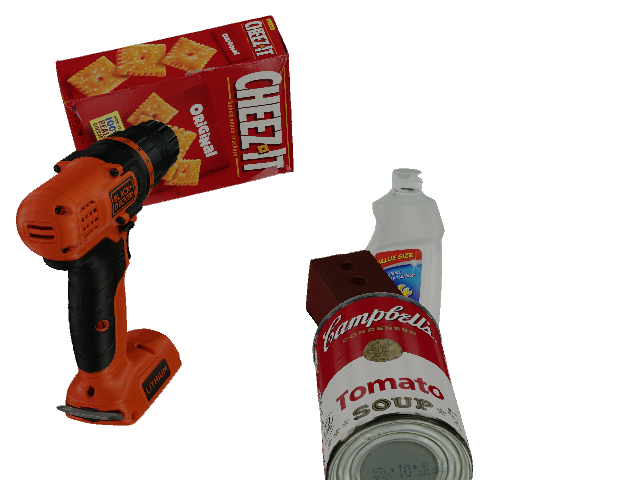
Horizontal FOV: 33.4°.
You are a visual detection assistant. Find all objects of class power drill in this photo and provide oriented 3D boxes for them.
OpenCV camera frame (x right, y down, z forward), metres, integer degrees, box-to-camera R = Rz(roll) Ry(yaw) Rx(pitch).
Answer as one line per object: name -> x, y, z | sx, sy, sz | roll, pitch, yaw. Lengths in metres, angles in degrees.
power drill -> -0.142, 0.020, 0.756 | 0.057, 0.188, 0.184 | 4, 24, 19

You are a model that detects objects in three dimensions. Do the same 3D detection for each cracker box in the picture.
cracker box -> -0.137, -0.119, 1.055 | 0.213, 0.072, 0.164 | -13, -38, -10

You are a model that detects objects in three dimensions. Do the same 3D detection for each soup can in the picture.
soup can -> 0.032, 0.080, 0.514 | 0.068, 0.068, 0.102 | 0, 29, -3

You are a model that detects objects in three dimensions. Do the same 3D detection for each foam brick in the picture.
foam brick -> 0.027, 0.051, 0.827 | 0.053, 0.051, 0.078 | -10, 35, -20

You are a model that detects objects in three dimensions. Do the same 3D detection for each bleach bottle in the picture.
bleach bottle -> 0.076, 0.049, 1.119 | 0.103, 0.251, 0.068 | 8, 15, 22
